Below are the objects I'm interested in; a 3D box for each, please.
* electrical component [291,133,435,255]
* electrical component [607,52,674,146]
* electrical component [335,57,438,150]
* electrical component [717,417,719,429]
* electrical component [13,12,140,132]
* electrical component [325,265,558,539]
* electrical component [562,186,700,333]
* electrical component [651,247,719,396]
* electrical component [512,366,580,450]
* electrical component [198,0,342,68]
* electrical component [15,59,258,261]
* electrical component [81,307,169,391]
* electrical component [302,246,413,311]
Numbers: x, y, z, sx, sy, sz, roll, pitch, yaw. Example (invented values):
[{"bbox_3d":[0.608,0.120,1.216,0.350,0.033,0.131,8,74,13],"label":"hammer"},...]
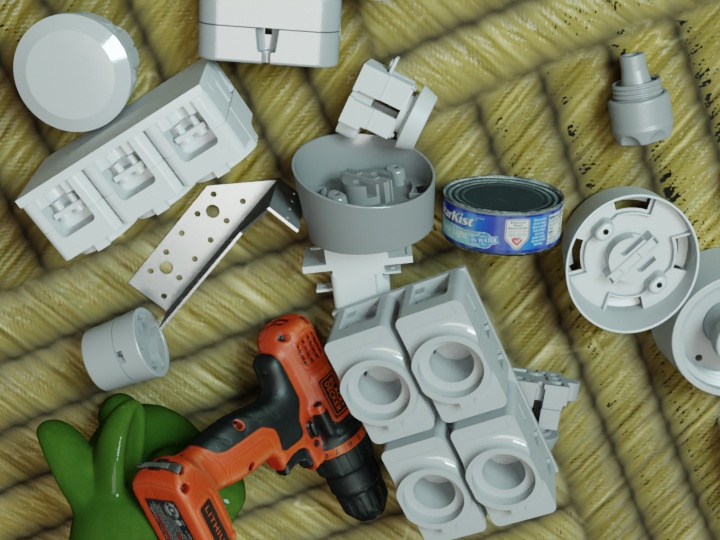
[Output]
[{"bbox_3d":[0.004,-0.054,0.757,0.099,0.099,0.064,-5,116,3],"label":"electrical component"},{"bbox_3d":[0.196,-0.121,0.755,0.043,0.043,0.062,-12,108,5],"label":"electrical component"},{"bbox_3d":[0.021,-0.115,0.760,0.055,0.048,0.066,26,108,0],"label":"electrical component"},{"bbox_3d":[0.318,0.153,0.836,0.047,0.076,0.065,-17,109,7],"label":"electrical component"},{"bbox_3d":[-0.195,-0.140,0.750,0.080,0.051,0.080,0,110,1],"label":"electrical component"},{"bbox_3d":[0.062,0.104,0.782,0.105,0.060,0.186,-20,111,18],"label":"electrical component"},{"bbox_3d":[0.195,-0.010,0.784,0.099,0.064,0.099,0,110,1],"label":"electrical component"},{"bbox_3d":[0.278,0.043,0.804,0.108,0.060,0.108,0,110,1],"label":"electrical component"},{"bbox_3d":[0.134,0.109,0.840,0.066,0.048,0.055,8,102,-2],"label":"electrical component"},{"bbox_3d":[-0.061,-0.174,0.734,0.095,0.053,0.059,4,110,0],"label":"electrical component"},{"bbox_3d":[-0.151,-0.077,0.750,0.150,0.089,0.061,-30,113,11],"label":"electrical component"},{"bbox_3d":[-0.180,0.062,0.823,0.047,0.055,0.055,-19,109,12],"label":"electrical component"},{"bbox_3d":[0.000,0.000,0.804,0.081,0.042,0.063,-6,113,4],"label":"electrical component"}]
